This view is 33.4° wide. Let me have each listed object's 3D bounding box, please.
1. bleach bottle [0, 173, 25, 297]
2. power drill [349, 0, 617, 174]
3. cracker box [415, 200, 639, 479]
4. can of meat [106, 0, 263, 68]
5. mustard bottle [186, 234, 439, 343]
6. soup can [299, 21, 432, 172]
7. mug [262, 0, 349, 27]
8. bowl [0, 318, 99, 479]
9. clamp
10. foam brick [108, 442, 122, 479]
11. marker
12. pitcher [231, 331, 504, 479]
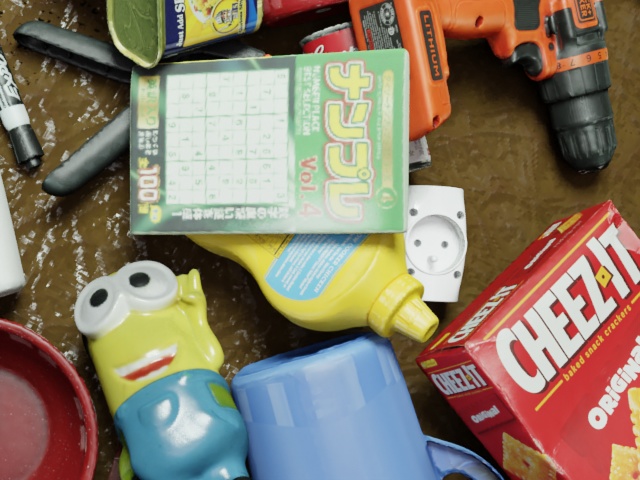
[{"bbox_3d":[-0.267,-0.077,0.680,0.102,0.068,0.251,-16,88,-8],"label":"bleach bottle"},{"bbox_3d":[0.115,-0.118,0.698,0.187,0.057,0.184,-18,96,-35],"label":"power drill"},{"bbox_3d":[0.192,0.106,0.701,0.164,0.072,0.213,-40,95,-28],"label":"cracker box"},{"bbox_3d":[-0.082,-0.166,0.656,0.083,0.058,0.102,-24,133,-35],"label":"can of meat"},{"bbox_3d":[-0.004,0.001,0.673,0.192,0.058,0.096,37,85,23],"label":"mustard bottle"},{"bbox_3d":[0.031,-0.091,0.713,0.068,0.068,0.102,-14,91,-7],"label":"soup can"},{"bbox_3d":[-0.020,-0.186,0.705,0.117,0.093,0.081,-11,96,23],"label":"mug"},{"bbox_3d":[-0.222,0.127,0.684,0.162,0.055,0.162,0,89,-7],"label":"bowl"},{"bbox_3d":[-0.119,-0.108,0.710,0.171,0.039,0.120,-20,86,-13],"label":"clamp"},{"bbox_3d":[-0.101,0.166,0.696,0.078,0.051,0.053,16,97,-7],"label":"foam brick"},{"bbox_3d":[-0.212,-0.104,0.708,0.020,0.020,0.121,-22,92,-7],"label":"marker"},{"bbox_3d":[0.036,0.184,0.682,0.148,0.145,0.243,-14,87,-47],"label":"pitcher"}]
